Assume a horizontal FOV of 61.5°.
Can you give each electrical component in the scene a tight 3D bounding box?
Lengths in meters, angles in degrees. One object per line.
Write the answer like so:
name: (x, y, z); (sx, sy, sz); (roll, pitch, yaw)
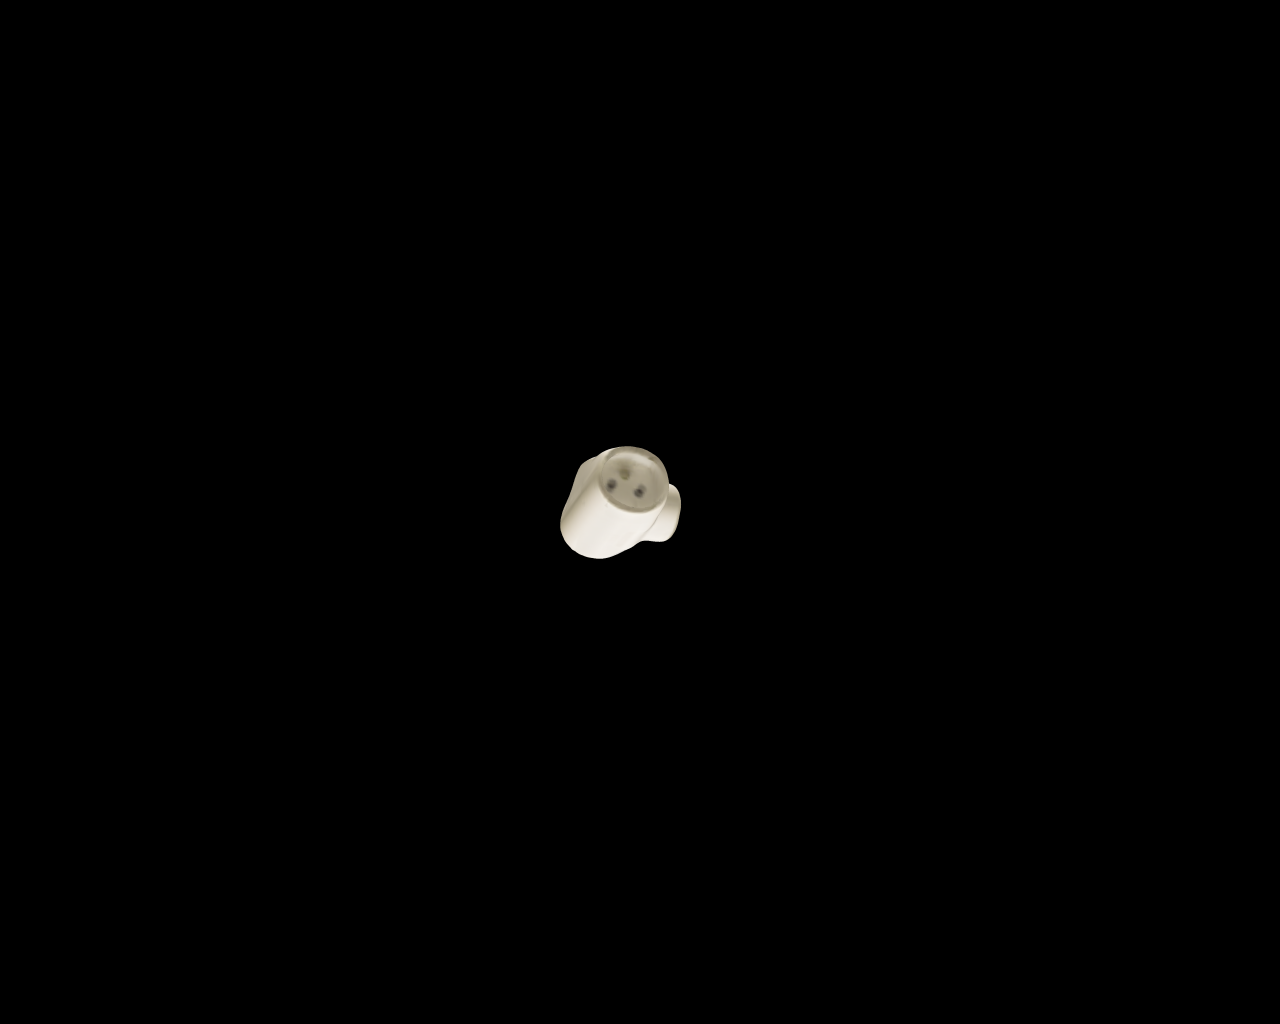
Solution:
electrical component: (0.001, -0.003, 0.650); (0.079, 0.043, 0.077); (8, -26, -18)
